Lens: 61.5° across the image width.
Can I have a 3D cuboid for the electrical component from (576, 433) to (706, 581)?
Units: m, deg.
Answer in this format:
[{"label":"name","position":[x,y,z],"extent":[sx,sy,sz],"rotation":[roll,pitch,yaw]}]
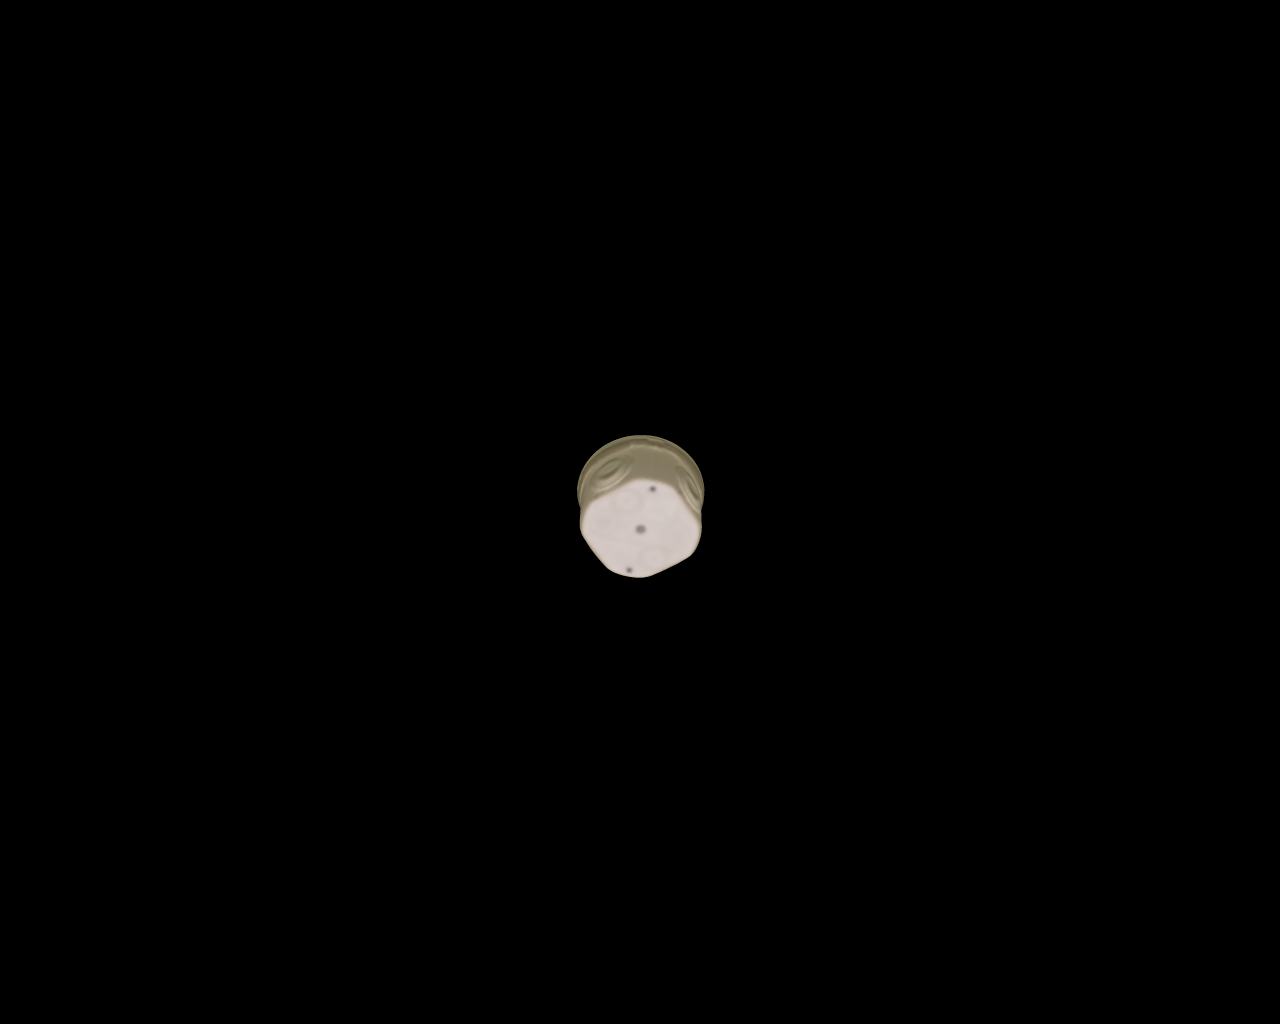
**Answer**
[{"label":"electrical component","position":[0.001,-0.003,0.650],"extent":[0.080,0.080,0.051],"rotation":[0,32,0]}]
